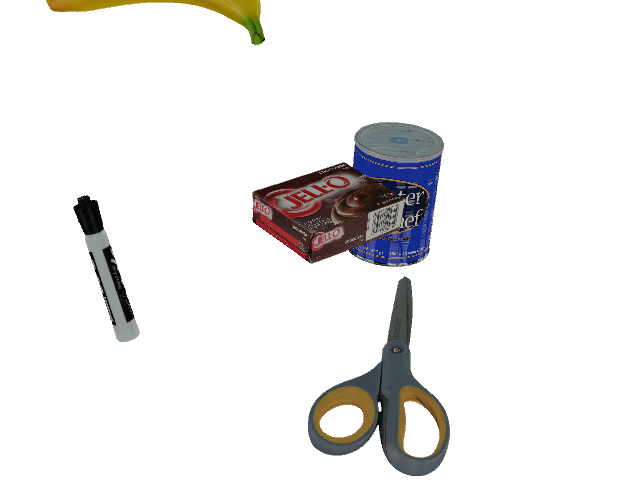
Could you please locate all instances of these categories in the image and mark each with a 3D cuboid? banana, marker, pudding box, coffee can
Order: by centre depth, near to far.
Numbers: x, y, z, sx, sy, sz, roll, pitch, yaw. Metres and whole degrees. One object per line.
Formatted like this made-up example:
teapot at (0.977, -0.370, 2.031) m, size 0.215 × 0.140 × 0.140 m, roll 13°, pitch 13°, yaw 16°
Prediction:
marker at (-0.167, 0.022, 0.833) m, size 0.020 × 0.121 × 0.020 m, roll -12°, pitch 20°, yaw 4°
banana at (-0.130, -0.208, 0.890) m, size 0.198 × 0.069 × 0.037 m, roll 11°, pitch -41°, yaw 16°
pudding box at (0.007, -0.028, 0.982) m, size 0.113 × 0.039 × 0.090 m, roll -18°, pitch 38°, yaw -35°
coffee can at (0.085, -0.055, 1.252) m, size 0.103 × 0.140 × 0.103 m, roll 3°, pitch 28°, yaw -2°

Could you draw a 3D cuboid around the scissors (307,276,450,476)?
scissors at (0.033, 0.083, 0.711) m, size 0.096 × 0.016 × 0.202 m, roll -3°, pitch 32°, yaw -7°
